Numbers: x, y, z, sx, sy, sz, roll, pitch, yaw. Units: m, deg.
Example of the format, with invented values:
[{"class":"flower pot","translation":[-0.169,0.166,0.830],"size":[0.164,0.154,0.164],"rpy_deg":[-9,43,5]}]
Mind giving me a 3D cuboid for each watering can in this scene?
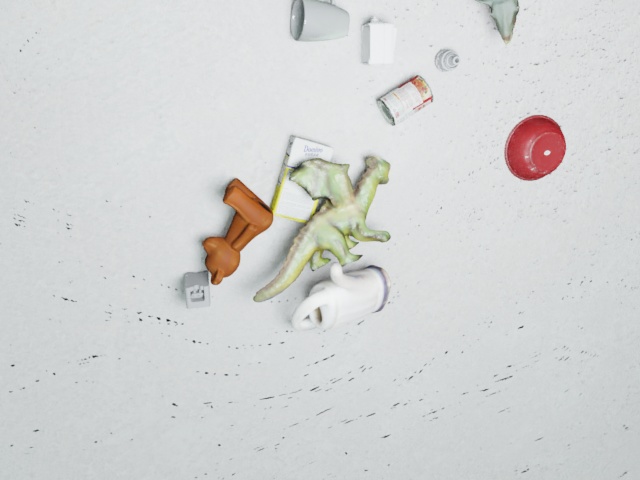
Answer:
[{"class":"watering can","translation":[0.058,0.114,1.111],"size":[0.226,0.340,0.105],"rpy_deg":[-15,67,-27]}]

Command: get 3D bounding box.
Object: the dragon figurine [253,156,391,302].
[{"class":"dragon figurine","translation":[0.003,-0.055,1.096],"size":[0.414,0.123,0.240],"rpy_deg":[-28,108,-21]}]
